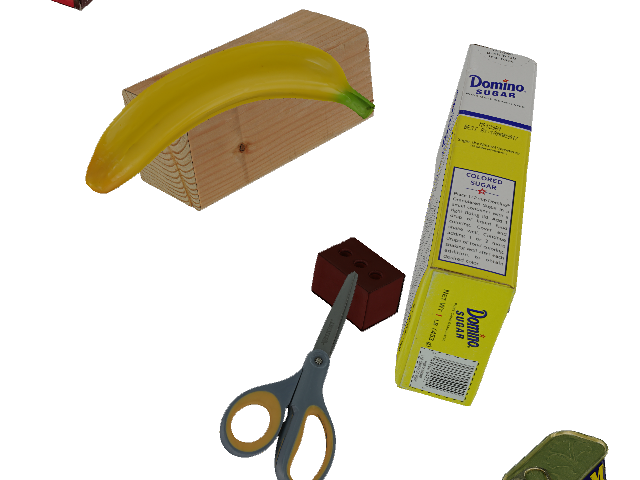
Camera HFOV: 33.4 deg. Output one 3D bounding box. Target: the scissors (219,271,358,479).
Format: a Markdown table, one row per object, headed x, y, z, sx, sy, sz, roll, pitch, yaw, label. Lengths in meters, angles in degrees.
| x | y | z | sx | sy | sz | roll | pitch | yaw | label |
| --- | --- | --- | --- | --- | --- | --- | --- | --- | --- |
| -0.022 | 0.098 | 0.825 | 0.096 | 0.201 | 0.016 | 13 | -37 | -10 | scissors |

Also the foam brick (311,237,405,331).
| x | y | z | sx | sy | sz | roll | pitch | yaw | label |
| --- | --- | --- | --- | --- | --- | --- | --- | --- | --- |
| 0.037 | 0.043 | 1.063 | 0.052 | 0.051 | 0.078 | -25 | 47 | -36 | foam brick |

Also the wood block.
| x | y | z | sx | sy | sz | roll | pitch | yaw | label |
| --- | --- | --- | --- | --- | --- | --- | --- | --- | --- |
| -0.058 | -0.120 | 0.940 | 0.205 | 0.091 | 0.090 | -31 | 41 | -32 | wood block |

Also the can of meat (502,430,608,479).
| x | y | z | sx | sy | sz | roll | pitch | yaw | label |
| --- | --- | --- | --- | --- | --- | --- | --- | --- | --- |
| 0.204 | 0.225 | 0.908 | 0.058 | 0.084 | 0.101 | 10 | 29 | 43 | can of meat |

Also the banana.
| x | y | z | sx | sy | sz | roll | pitch | yaw | label |
| --- | --- | --- | --- | --- | --- | --- | --- | --- | --- |
| -0.063 | -0.089 | 0.685 | 0.197 | 0.070 | 0.037 | -19 | -24 | -17 | banana |

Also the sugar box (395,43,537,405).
| x | y | z | sx | sy | sz | roll | pitch | yaw | label |
| --- | --- | --- | --- | --- | --- | --- | --- | --- | --- |
| 0.078 | -0.013 | 0.553 | 0.048 | 0.176 | 0.093 | 15 | -43 | 4 | sugar box |

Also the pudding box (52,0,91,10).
| x | y | z | sx | sy | sz | roll | pitch | yaw | label |
| --- | --- | --- | --- | --- | --- | --- | --- | --- | --- |
| -0.195 | -0.223 | 0.804 | 0.090 | 0.039 | 0.113 | 19 | 38 | 6 | pudding box |
